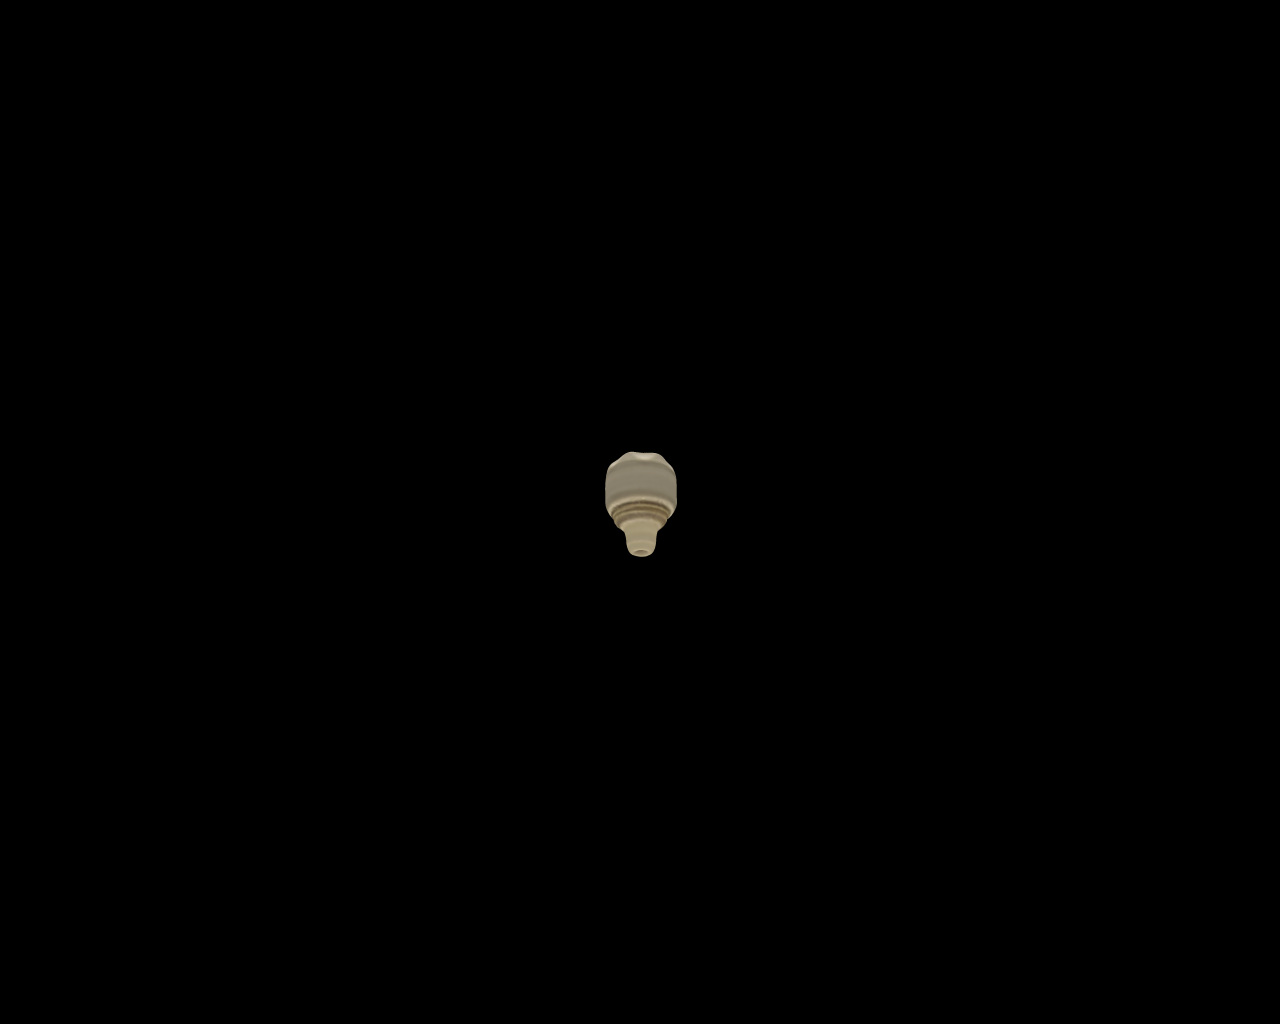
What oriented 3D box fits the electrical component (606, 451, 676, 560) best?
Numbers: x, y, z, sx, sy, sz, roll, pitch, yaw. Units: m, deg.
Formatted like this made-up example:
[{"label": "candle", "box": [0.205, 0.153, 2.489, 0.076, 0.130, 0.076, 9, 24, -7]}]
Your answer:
[{"label": "electrical component", "box": [0.001, -0.003, 0.650, 0.043, 0.062, 0.043, 0, -25, 0]}]
